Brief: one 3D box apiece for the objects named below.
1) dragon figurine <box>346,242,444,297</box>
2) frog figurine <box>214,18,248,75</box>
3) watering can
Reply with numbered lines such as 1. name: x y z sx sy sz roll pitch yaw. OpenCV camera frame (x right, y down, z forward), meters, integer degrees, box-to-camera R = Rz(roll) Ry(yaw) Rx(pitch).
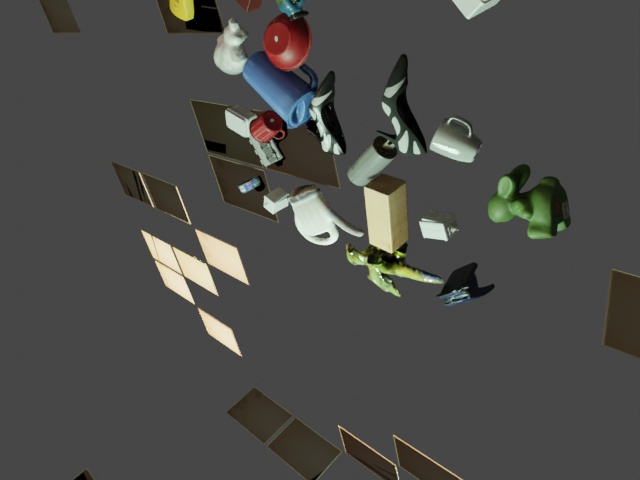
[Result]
1. dragon figurine: 0.226 0.099 1.666 0.415 0.123 0.237 32 159 34
2. frog figurine: -0.277 -0.606 1.620 0.140 0.123 0.156 61 164 26
3. watering can: 0.005 -0.088 1.739 0.346 0.105 0.222 -8 112 56
